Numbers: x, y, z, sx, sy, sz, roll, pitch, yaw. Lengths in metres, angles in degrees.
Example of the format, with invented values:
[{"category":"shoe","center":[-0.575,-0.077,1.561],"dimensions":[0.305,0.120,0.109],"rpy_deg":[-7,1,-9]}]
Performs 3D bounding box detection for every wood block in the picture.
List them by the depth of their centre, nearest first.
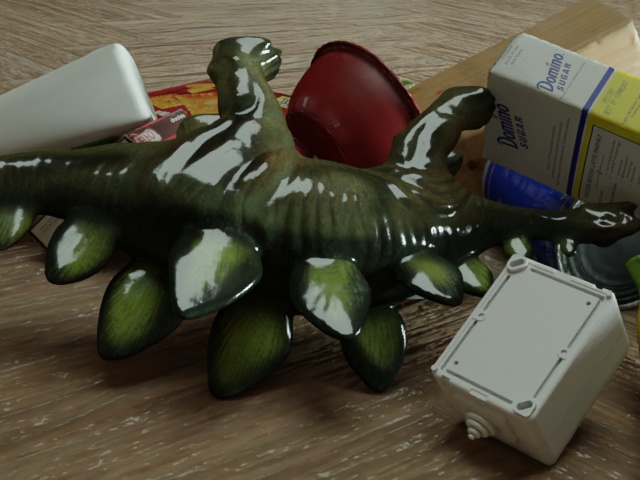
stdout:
[{"category":"wood block","center":[0.157,-0.104,0.869],"dimensions":[0.206,0.091,0.090],"rpy_deg":[-26,26,3]}]

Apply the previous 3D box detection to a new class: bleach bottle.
[{"category":"bleach bottle","center":[-0.246,-0.066,0.772],"dimensions":[0.251,0.068,0.102],"rpy_deg":[-22,4,-2]}]

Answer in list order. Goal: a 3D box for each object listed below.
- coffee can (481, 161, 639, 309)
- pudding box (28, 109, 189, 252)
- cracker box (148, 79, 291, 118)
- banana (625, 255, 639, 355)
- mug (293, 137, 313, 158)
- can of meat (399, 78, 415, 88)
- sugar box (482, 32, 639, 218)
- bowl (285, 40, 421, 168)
[{"category":"coffee can","center":[0.190,-0.024,0.778],"dimensions":[0.102,0.103,0.140],"rpy_deg":[-1,21,-13]},{"category":"pudding box","center":[-0.140,-0.038,0.748],"dimensions":[0.039,0.114,0.090],"rpy_deg":[48,25,-1]},{"category":"cracker box","center":[-0.106,-0.082,0.921],"dimensions":[0.164,0.072,0.213],"rpy_deg":[16,24,30]},{"category":"banana","center":[0.176,0.077,0.532],"dimensions":[0.069,0.037,0.197],"rpy_deg":[44,24,-9]},{"category":"mug","center":[-0.056,-0.019,0.753],"dimensions":[0.117,0.093,0.081],"rpy_deg":[-23,24,9]},{"category":"can of meat","center":[0.039,-0.115,1.024],"dimensions":[0.102,0.084,0.057],"rpy_deg":[14,22,27]},{"category":"sugar box","center":[0.186,-0.054,0.646],"dimensions":[0.176,0.093,0.048],"rpy_deg":[30,67,21]},{"category":"bowl","center":[0.020,-0.068,0.817],"dimensions":[0.055,0.162,0.162],"rpy_deg":[-30,34,-24]}]
